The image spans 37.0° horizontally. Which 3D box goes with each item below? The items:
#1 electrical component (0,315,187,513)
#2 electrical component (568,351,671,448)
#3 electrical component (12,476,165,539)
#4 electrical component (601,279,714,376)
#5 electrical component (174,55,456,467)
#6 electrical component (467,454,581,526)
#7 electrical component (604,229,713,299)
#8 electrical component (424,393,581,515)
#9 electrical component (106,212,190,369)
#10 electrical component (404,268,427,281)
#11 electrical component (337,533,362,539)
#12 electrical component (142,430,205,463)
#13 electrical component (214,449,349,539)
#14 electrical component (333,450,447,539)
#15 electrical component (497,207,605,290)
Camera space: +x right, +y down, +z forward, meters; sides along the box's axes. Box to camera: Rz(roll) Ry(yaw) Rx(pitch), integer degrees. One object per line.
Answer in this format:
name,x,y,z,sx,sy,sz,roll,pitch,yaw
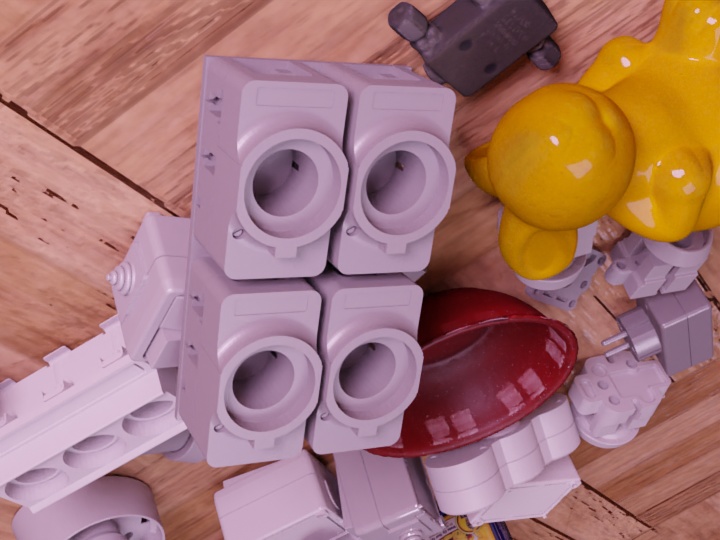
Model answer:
electrical component,-0.158,0.081,0.621,0.121,0.063,0.078,-30,145,10
electrical component,0.200,0.105,0.855,0.078,0.058,0.057,-9,140,-18
electrical component,-0.191,0.187,0.766,0.099,0.064,0.099,-20,136,-20
electrical component,0.212,0.043,0.786,0.076,0.047,0.083,-25,145,4
electrical component,-0.023,-0.002,0.517,0.105,0.060,0.186,-2,113,-26
electrical component,0.121,0.168,0.891,0.096,0.061,0.061,2,138,-30
electrical component,0.201,-0.014,0.708,0.066,0.048,0.055,-9,150,-18
electrical component,0.105,0.122,0.816,0.138,0.073,0.052,-23,-171,-35
electrical component,-0.087,0.014,0.573,0.096,0.061,0.061,5,137,-33
electrical component,0.000,0.000,0.620,0.064,0.042,0.081,-43,141,22
electrical component,-0.048,0.224,0.881,0.138,0.052,0.073,-26,-173,20
electrical component,-0.120,0.098,0.681,0.055,0.045,0.045,17,129,-43
electrical component,-0.064,0.182,0.809,0.096,0.061,0.061,-27,145,7
electrical component,0.019,0.167,0.803,0.061,0.096,0.061,-25,145,10
electrical component,0.114,-0.021,0.651,0.066,0.048,0.055,-16,137,-9
